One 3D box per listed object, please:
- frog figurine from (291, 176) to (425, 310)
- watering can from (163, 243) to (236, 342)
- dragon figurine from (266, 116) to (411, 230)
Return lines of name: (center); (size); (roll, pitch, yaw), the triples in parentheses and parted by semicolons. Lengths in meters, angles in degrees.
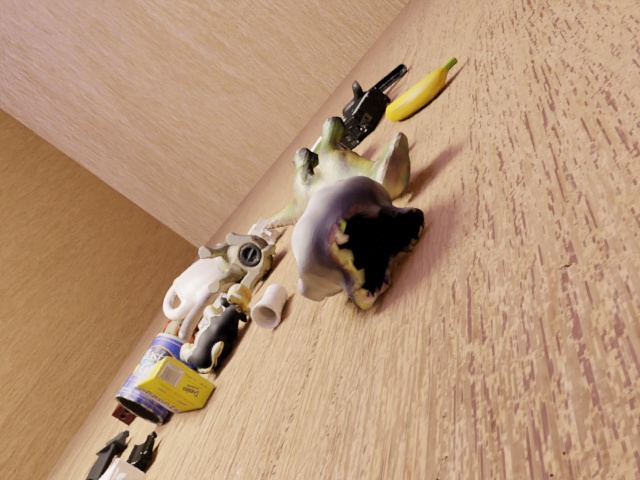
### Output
frog figurine: (0.015, -0.001, 0.557); (0.159, 0.122, 0.138); (4, 76, 62)
watering can: (-0.276, 0.120, 1.243); (0.226, 0.102, 0.350); (-40, 23, -10)
dragon figurine: (0.002, -0.038, 0.753); (0.403, 0.121, 0.249); (-42, 24, 43)
